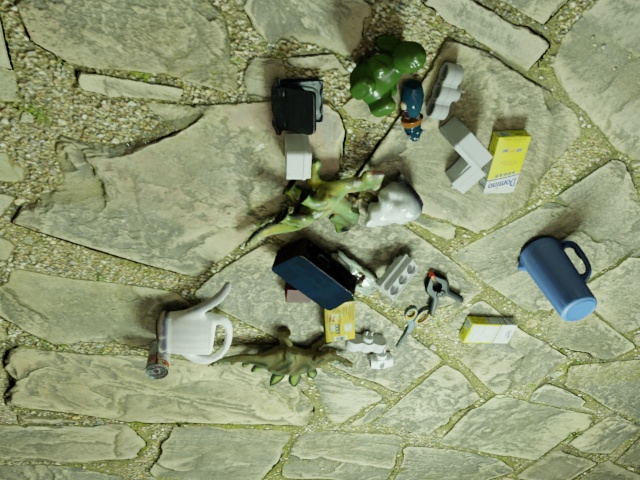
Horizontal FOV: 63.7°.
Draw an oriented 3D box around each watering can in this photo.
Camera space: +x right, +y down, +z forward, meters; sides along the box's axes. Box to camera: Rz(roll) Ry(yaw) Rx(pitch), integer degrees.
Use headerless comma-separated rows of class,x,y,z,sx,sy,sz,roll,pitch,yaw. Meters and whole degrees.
watering can,-0.368,0.245,1.516,0.224,0.106,0.340,4,126,-12

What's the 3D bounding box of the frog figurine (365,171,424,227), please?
frog figurine,0.190,-0.083,1.380,0.159,0.125,0.135,-39,143,4

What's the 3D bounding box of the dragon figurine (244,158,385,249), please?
dragon figurine,0.004,-0.069,1.374,0.240,0.125,0.404,25,127,-35
